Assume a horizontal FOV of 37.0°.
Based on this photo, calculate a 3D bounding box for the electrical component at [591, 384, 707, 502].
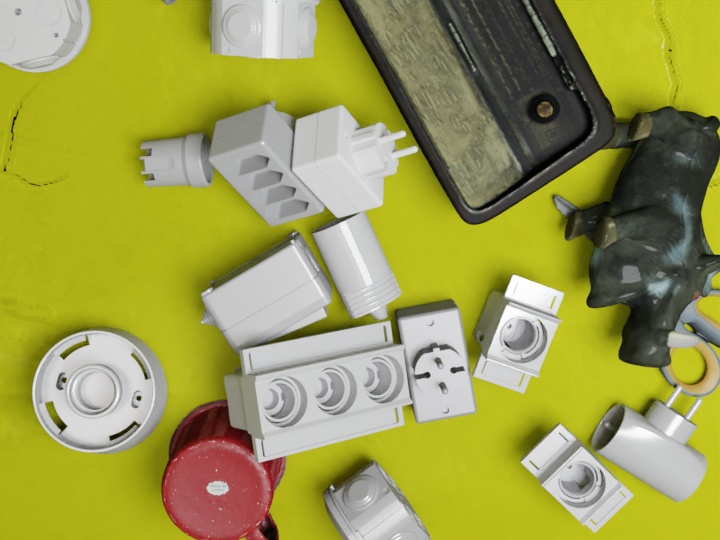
[{"bbox_3d":[0.233,0.126,0.829,0.077,0.043,0.079,32,97,-6],"label":"electrical component"}]

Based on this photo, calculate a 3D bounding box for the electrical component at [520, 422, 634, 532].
[{"bbox_3d":[0.163,0.155,0.822,0.081,0.064,0.042,45,94,-7],"label":"electrical component"}]

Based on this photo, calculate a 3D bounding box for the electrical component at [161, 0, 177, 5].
[{"bbox_3d":[-0.153,-0.225,0.768,0.065,0.044,0.044,32,97,-1],"label":"electrical component"}]

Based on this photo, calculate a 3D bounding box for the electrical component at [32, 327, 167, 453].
[{"bbox_3d":[-0.198,0.093,0.817,0.099,0.064,0.099,0,85,-4],"label":"electrical component"}]

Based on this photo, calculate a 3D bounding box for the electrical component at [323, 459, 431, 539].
[{"bbox_3d":[0.012,0.188,0.817,0.051,0.080,0.080,-37,98,-1],"label":"electrical component"}]

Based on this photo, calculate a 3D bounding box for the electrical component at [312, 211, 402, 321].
[{"bbox_3d":[0.000,0.000,0.805,0.043,0.043,0.081,-24,99,3],"label":"electrical component"}]

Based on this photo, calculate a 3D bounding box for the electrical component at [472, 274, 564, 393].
[{"bbox_3d":[0.115,0.045,0.803,0.042,0.064,0.081,20,97,-9],"label":"electrical component"}]

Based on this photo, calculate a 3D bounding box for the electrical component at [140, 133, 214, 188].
[{"bbox_3d":[-0.135,-0.080,0.792,0.046,0.040,0.040,-4,99,5],"label":"electrical component"}]

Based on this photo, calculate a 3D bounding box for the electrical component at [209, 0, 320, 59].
[{"bbox_3d":[-0.068,-0.177,0.758,0.080,0.080,0.051,3,104,-2],"label":"electrical component"}]

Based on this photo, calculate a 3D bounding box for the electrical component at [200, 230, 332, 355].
[{"bbox_3d":[-0.072,0.023,0.797,0.096,0.061,0.061,-30,98,4],"label":"electrical component"}]

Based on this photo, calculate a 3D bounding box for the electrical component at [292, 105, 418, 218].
[{"bbox_3d":[0.002,-0.080,0.757,0.077,0.047,0.065,-14,144,25],"label":"electrical component"}]

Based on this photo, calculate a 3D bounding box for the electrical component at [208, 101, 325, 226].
[{"bbox_3d":[-0.063,-0.089,0.778,0.047,0.075,0.083,-14,140,26],"label":"electrical component"}]

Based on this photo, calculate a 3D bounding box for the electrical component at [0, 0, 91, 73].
[{"bbox_3d":[-0.237,-0.182,0.767,0.080,0.051,0.080,0,99,-1],"label":"electrical component"}]

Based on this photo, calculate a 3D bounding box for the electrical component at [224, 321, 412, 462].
[{"bbox_3d":[-0.032,0.086,0.783,0.121,0.063,0.078,-9,93,-31],"label":"electrical component"}]

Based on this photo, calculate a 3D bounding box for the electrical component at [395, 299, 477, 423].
[{"bbox_3d":[0.058,0.072,0.801,0.047,0.075,0.083,-10,99,0],"label":"electrical component"}]
